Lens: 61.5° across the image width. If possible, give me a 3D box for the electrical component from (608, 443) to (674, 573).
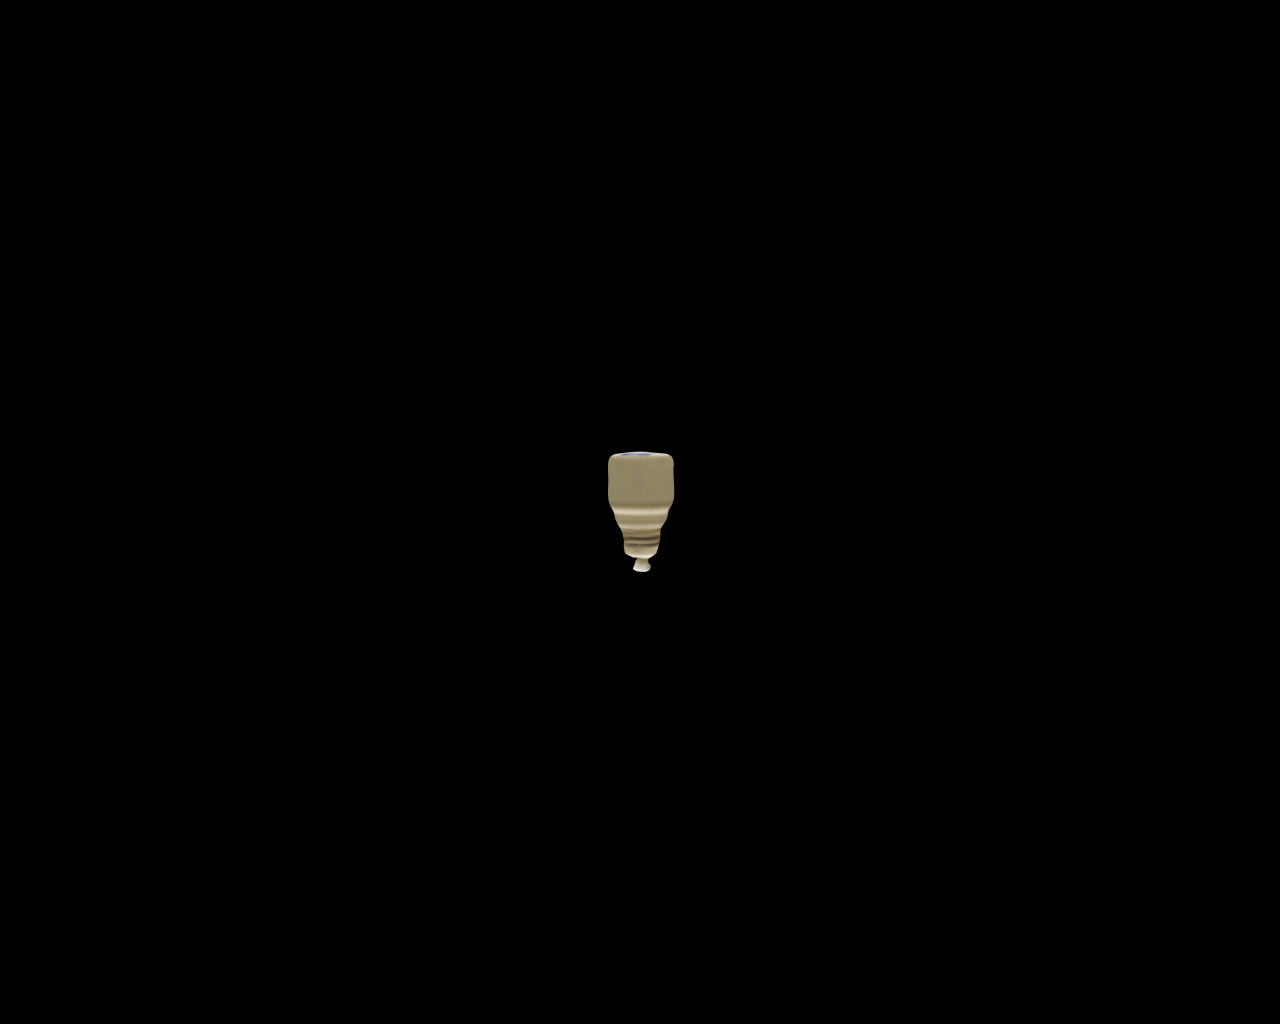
[{"bbox_3d":[0.001,-0.003,0.650,0.040,0.078,0.040,0,4,0],"label":"electrical component"}]
